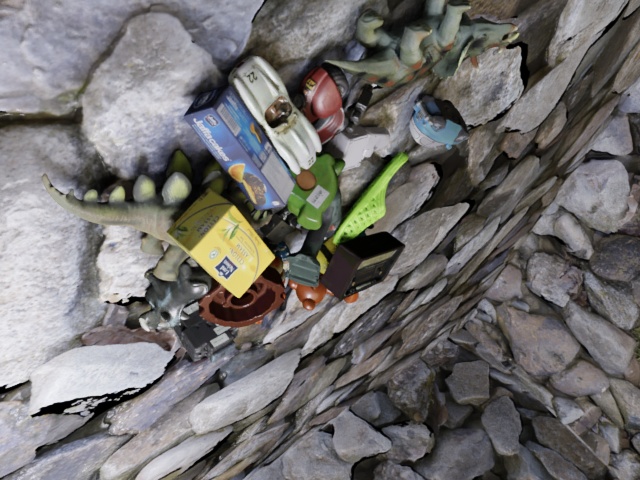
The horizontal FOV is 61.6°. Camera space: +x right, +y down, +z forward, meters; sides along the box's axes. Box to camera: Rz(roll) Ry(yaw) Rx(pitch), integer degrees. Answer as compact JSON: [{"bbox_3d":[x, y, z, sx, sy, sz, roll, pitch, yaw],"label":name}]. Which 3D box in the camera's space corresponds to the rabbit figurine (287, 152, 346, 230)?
[{"bbox_3d":[-0.029,-0.104,1.018,0.159,0.121,0.170,-63,-176,-10],"label":"rabbit figurine"}]

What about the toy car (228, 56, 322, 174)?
[{"bbox_3d":[-0.065,-0.189,0.835,0.073,0.056,0.201,-48,125,-14],"label":"toy car"}]

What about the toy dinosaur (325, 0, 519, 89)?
[{"bbox_3d":[0.163,-0.337,0.961,0.405,0.131,0.192,-28,150,-17],"label":"toy dinosaur"}]

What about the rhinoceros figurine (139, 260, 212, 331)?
[{"bbox_3d":[-0.268,0.101,0.992,0.190,0.112,0.073,-35,166,30],"label":"rhinoceros figurine"}]

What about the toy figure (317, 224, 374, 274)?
[{"bbox_3d":[0.058,0.013,1.369,0.180,0.089,0.082,-51,150,-5],"label":"toy figure"}]

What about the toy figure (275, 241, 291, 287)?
[{"bbox_3d":[-0.095,0.067,1.259,0.064,0.058,0.154,-73,-178,-49],"label":"toy figure"}]

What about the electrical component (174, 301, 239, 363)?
[{"bbox_3d":[-0.241,0.192,1.147,0.115,0.134,0.058,-26,151,-30],"label":"electrical component"}]

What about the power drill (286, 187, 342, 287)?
[{"bbox_3d":[-0.002,-0.004,1.173,0.231,0.086,0.207,96,19,-59],"label":"power drill"}]

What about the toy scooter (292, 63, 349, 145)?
[{"bbox_3d":[-0.013,-0.214,0.933,0.135,0.075,0.183,-38,158,-10],"label":"toy scooter"}]

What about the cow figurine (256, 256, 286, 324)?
[{"bbox_3d":[-0.142,0.099,1.193,0.127,0.085,0.195,22,132,-27],"label":"cow figurine"}]

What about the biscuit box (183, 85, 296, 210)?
[{"bbox_3d":[-0.116,-0.134,0.814,0.202,0.063,0.059,54,43,-38],"label":"biscuit box"}]

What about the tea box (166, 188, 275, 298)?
[{"bbox_3d":[-0.151,0.009,0.850,0.098,0.068,0.169,-50,149,-11],"label":"tea box"}]

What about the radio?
[{"bbox_3d":[0.107,0.059,1.318,0.229,0.073,0.131,-13,136,-53],"label":"radio"}]

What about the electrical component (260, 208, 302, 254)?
[{"bbox_3d":[-0.083,-0.018,1.157,0.102,0.045,0.078,-42,156,-3],"label":"electrical component"}]

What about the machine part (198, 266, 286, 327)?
[{"bbox_3d":[-0.161,0.107,1.085,0.179,0.056,0.179,-12,140,-10],"label":"machine part"}]

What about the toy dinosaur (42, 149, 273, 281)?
[{"bbox_3d":[-0.222,-0.043,0.866,0.471,0.105,0.198,-10,130,-55],"label":"toy dinosaur"}]

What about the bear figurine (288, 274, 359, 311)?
[{"bbox_3d":[0.012,0.129,1.433,0.196,0.120,0.131,-28,154,-26],"label":"bear figurine"}]

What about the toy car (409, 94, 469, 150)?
[{"bbox_3d":[0.261,-0.259,1.228,0.161,0.109,0.103,2,147,-45],"label":"toy car"}]

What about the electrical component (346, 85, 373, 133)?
[{"bbox_3d":[0.077,-0.252,1.028,0.063,0.021,0.094,122,-8,-62],"label":"electrical component"}]
